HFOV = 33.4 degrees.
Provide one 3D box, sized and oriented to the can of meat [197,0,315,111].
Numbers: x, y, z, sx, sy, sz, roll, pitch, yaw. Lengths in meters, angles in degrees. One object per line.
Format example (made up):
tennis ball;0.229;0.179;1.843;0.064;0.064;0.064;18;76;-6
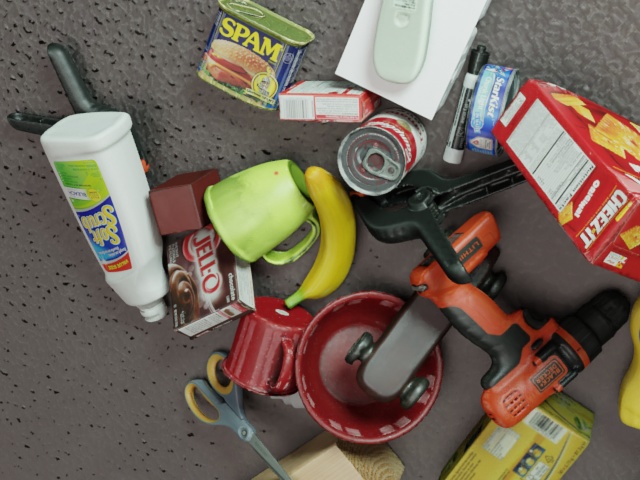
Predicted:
can of meat;-0.069;-0.191;1.097;0.102;0.057;0.084;28;117;8

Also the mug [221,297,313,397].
mug;-0.051;0.120;1.170;0.093;0.117;0.081;11;109;-19

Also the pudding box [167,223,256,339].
pudding box;-0.120;0.041;1.171;0.090;0.039;0.113;-26;57;25

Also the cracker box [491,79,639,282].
cracker box;0.265;-0.043;0.921;0.164;0.214;0.072;18;117;-27

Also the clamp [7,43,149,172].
clamp;-0.260;-0.137;1.188;0.171;0.039;0.120;30;126;0

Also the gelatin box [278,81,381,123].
gelatin box;0.011;-0.140;1.078;0.089;0.073;0.030;3;110;17

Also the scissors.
scissors;-0.082;0.198;1.213;0.202;0.016;0.096;26;103;38

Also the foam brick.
foam brick;-0.142;-0.042;1.161;0.053;0.078;0.051;-7;104;20

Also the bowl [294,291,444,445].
bowl;0.048;0.136;1.148;0.162;0.055;0.162;1;87;-11

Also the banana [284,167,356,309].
banana;0.007;-0.001;1.122;0.037;0.069;0.198;47;143;36

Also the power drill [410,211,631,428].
power drill;0.195;0.065;1.059;0.184;0.057;0.187;-40;94;-10

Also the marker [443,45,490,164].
marker;0.146;-0.135;1.064;0.020;0.020;0.121;17;113;12

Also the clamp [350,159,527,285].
clamp;0.106;-0.024;1.049;0.210;0.164;0.036;2;136;42

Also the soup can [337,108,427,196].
soup can;0.064;-0.090;1.061;0.069;0.102;0.068;6;109;17

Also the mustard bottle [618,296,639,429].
mustard bottle;0.354;0.097;1.053;0.096;0.058;0.192;6;110;12

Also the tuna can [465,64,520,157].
tuna can;0.166;-0.125;1.025;0.034;0.086;0.086;14;112;15

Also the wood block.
wood block;-0.015;0.296;1.229;0.206;0.090;0.091;-38;93;26

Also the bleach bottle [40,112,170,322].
bleach bottle;-0.217;-0.017;1.182;0.103;0.068;0.251;3;125;33
